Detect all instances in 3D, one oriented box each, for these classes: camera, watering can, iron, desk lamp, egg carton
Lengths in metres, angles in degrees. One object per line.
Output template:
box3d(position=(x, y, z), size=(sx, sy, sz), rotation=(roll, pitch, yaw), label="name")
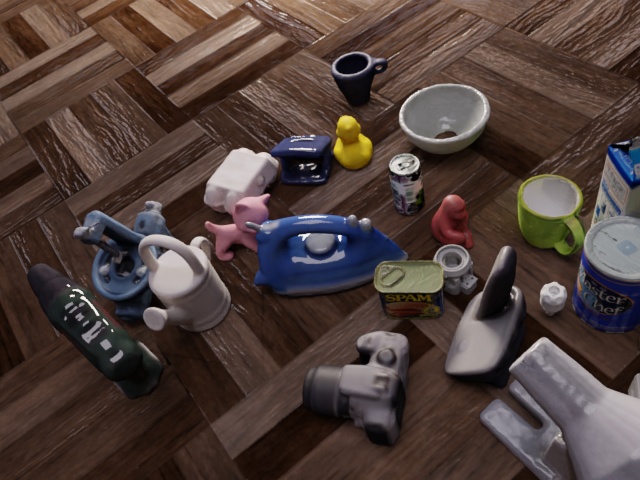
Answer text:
box3d(position=(0.050, 0.195, 0.797), size=(0.136, 0.101, 0.143), rotation=(3, 54, 18), label="camera")
box3d(position=(-0.221, 0.065, 0.912), size=(0.101, 0.194, 0.172), rotation=(-12, 50, 6), label="watering can")
box3d(position=(0.009, 0.003, 0.932), size=(0.258, 0.142, 0.118), rotation=(-7, 51, 10), label="iron")
box3d(position=(0.284, 0.210, 0.648), size=(0.118, 0.214, 0.202), rotation=(-38, 53, -15), label="desk lamp")
box3d(position=(-0.150, -0.112, 1.113), size=(0.107, 0.069, 0.150), rotation=(16, 58, 26), label="egg carton")

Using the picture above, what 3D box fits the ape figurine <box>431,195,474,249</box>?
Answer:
box3d(position=(0.219, -0.036, 0.938), size=(0.076, 0.092, 0.078), rotation=(19, 60, 27), label="ape figurine")

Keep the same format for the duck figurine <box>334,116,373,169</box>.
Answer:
box3d(position=(0.059, -0.196, 1.112), size=(0.077, 0.086, 0.104), rotation=(-16, 50, 2), label="duck figurine")

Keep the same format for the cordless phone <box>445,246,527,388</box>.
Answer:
box3d(position=(0.224, 0.103, 0.767), size=(0.094, 0.185, 0.148), rotation=(13, 57, 24), label="cordless phone")

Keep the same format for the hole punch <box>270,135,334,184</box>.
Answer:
box3d(position=(-0.034, -0.171, 1.114), size=(0.108, 0.091, 0.101), rotation=(1, 53, 16), label="hole punch")

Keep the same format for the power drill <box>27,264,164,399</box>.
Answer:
box3d(position=(-0.331, 0.149, 0.866), size=(0.228, 0.209, 0.076), rotation=(31, 66, 33), label="power drill")

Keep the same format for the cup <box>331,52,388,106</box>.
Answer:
box3d(position=(0.088, -0.336, 1.208), size=(0.117, 0.095, 0.091), rotation=(-10, 51, 7), label="cup")

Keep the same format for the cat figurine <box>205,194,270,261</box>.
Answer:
box3d(position=(-0.140, -0.031, 1.015), size=(0.127, 0.118, 0.067), rotation=(-16, 50, 3), label="cat figurine")

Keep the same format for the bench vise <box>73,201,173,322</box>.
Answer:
box3d(position=(-0.337, 0.005, 0.973), size=(0.121, 0.220, 0.207), rotation=(-13, 50, 5), label="bench vise")

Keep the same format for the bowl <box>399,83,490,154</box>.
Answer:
box3d(position=(0.236, -0.217, 1.088), size=(0.167, 0.075, 0.167), rotation=(-7, 51, 10), label="bowl")
